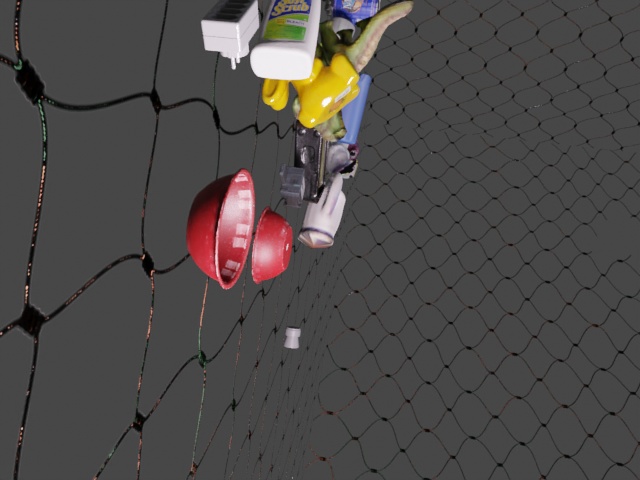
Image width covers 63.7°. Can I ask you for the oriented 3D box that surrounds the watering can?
[{"bbox_3d":[0.005,-0.078,1.542,0.344,0.104,0.227,135,-27,-75],"label":"watering can"}]

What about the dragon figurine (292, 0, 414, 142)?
[{"bbox_3d":[0.044,-0.322,1.046,0.412,0.122,0.241,15,-74,60],"label":"dragon figurine"}]

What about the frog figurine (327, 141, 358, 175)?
[{"bbox_3d":[0.062,-0.322,1.902,0.161,0.122,0.136,63,7,16],"label":"frog figurine"}]
